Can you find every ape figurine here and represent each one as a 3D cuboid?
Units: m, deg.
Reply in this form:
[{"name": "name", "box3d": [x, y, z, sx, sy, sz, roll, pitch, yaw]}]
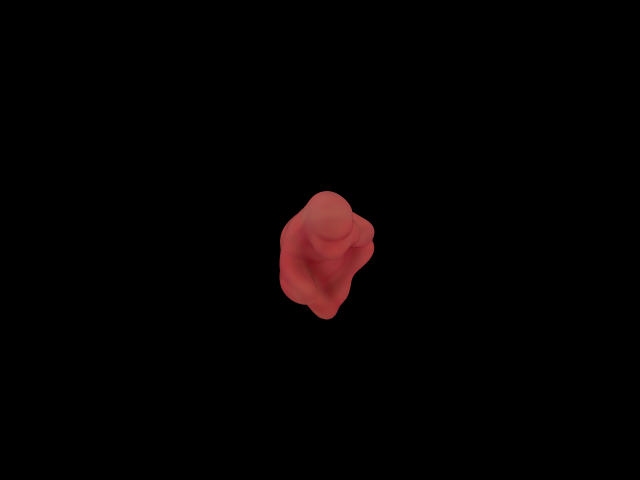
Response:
[{"name": "ape figurine", "box3d": [0.004, 0.001, 0.400, 0.078, 0.092, 0.076, -21, 62, -11]}]
